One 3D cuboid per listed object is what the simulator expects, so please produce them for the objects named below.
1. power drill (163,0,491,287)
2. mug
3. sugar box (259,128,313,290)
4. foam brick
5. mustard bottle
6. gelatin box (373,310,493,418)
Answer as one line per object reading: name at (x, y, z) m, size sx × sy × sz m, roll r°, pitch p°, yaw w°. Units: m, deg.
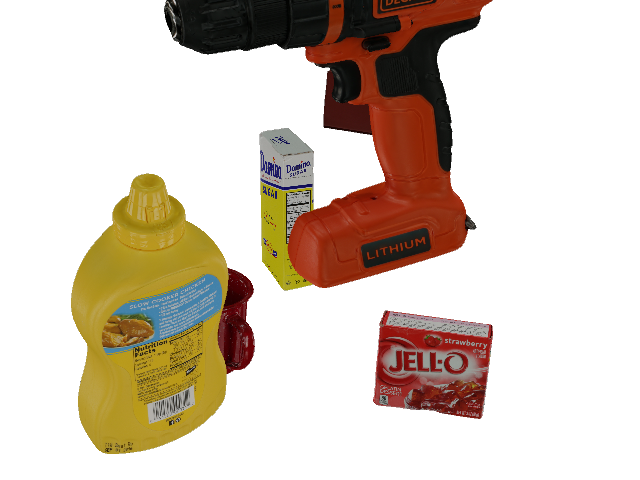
power drill at (0.014, -0.070, 0.575) m, size 0.184 × 0.188 × 0.057 m, roll -14°, pitch 33°, yaw -17°
mug at (-0.104, 0.084, 1.026) m, size 0.117 × 0.081 × 0.093 m, roll 26°, pitch 32°, yaw 37°
sugar box at (-0.042, -0.038, 1.292) m, size 0.048 × 0.176 × 0.093 m, roll -11°, pitch 26°, yaw -18°
foam brick at (0.047, -0.121, 0.927) m, size 0.078 × 0.051 × 0.053 m, roll 11°, pitch 20°, yaw 18°
mustard bottle at (-0.103, 0.042, 0.648) m, size 0.096 × 0.192 × 0.058 m, roll -19°, pitch 45°, yaw -27°
gelatin box at (0.089, 0.099, 0.851) m, size 0.089 × 0.073 × 0.030 m, roll 7°, pitch 22°, yaw 9°
